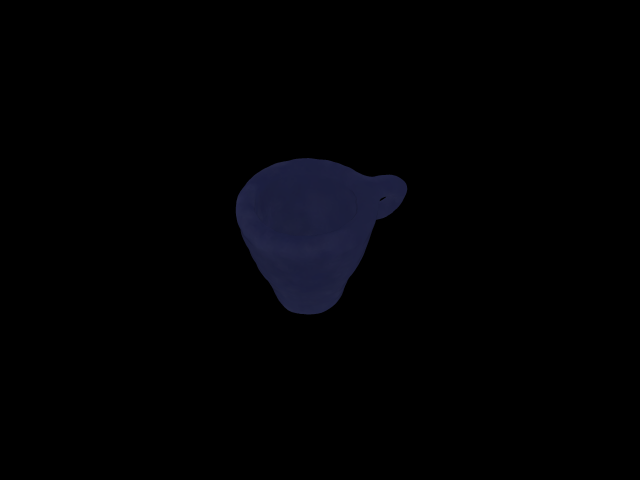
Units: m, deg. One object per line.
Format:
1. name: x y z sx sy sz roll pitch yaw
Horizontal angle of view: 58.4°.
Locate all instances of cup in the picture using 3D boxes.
1. cup: 0.004 0.001 0.400 0.118 0.095 0.091 -17 48 -16
